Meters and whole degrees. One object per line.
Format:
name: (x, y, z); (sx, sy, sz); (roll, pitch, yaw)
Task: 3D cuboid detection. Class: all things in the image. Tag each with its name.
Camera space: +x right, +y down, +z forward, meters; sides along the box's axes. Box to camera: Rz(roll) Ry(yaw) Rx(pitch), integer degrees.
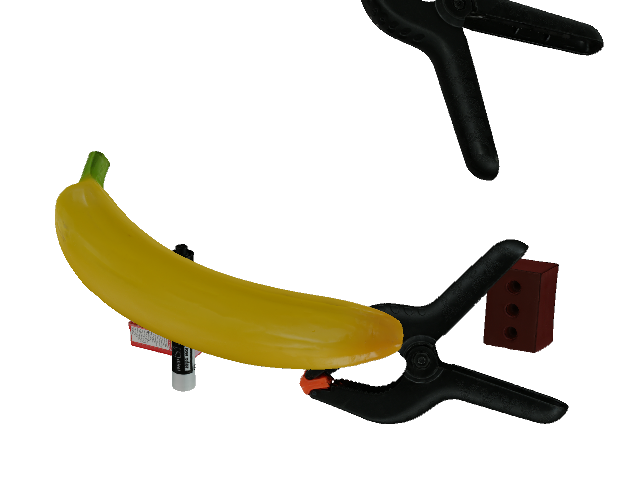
clamp: (0.091, -0.152, 0.764); (0.210, 0.164, 0.036); (37, -27, -5)
marker: (-0.108, 0.061, 0.833); (0.020, 0.121, 0.020); (2, 21, -1)
foam brick: (0.186, 0.059, 0.992); (0.053, 0.078, 0.051); (8, 14, 29)
clamp: (0.075, 0.083, 0.697); (0.171, 0.120, 0.039); (-23, -7, 10)
gelatin box: (-0.136, 0.080, 1.067); (0.073, 0.030, 0.089); (11, 29, 25)
banana: (-0.059, 0.016, 0.496); (0.198, 0.069, 0.037); (30, -26, 22)
